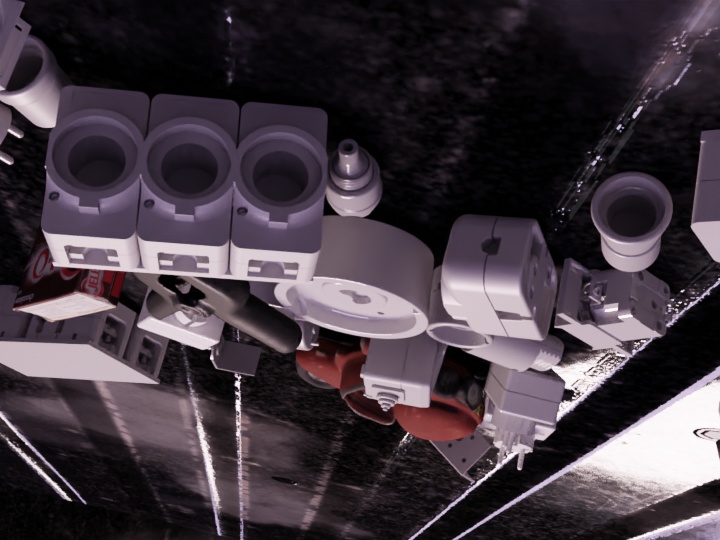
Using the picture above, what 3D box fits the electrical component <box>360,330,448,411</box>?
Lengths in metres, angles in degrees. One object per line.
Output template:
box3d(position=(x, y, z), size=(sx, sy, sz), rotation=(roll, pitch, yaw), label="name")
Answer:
box3d(position=(0.038, 0.065, 0.840), size=(0.061, 0.096, 0.061), rotation=(9, 158, 7), label="electrical component")

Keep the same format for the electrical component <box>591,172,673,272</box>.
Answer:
box3d(position=(0.158, -0.024, 0.625), size=(0.044, 0.044, 0.065), rotation=(7, 163, 16), label="electrical component")

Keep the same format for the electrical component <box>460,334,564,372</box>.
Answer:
box3d(position=(0.122, 0.056, 0.841), size=(0.081, 0.043, 0.043), rotation=(22, 157, -22), label="electrical component")

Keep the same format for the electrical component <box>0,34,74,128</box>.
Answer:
box3d(position=(-0.188, -0.107, 0.619), size=(0.040, 0.040, 0.046), rotation=(7, 163, 14), label="electrical component")

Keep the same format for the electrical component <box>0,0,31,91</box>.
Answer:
box3d(position=(-0.221, -0.133, 0.569), size=(0.064, 0.042, 0.081), rotation=(-1, 154, 35), label="electrical component")

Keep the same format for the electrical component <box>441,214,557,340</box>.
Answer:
box3d(position=(0.091, 0.005, 0.713), size=(0.059, 0.053, 0.095), rotation=(5, 156, 23), label="electrical component")

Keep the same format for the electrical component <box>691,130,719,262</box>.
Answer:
box3d(position=(0.244, -0.014, 0.571), size=(0.089, 0.061, 0.150), rotation=(-2, 155, 35), label="electrical component")

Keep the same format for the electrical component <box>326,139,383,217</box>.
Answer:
box3d(position=(-0.005, -0.058, 0.643), size=(0.035, 0.035, 0.061), rotation=(10, 156, 8), label="electrical component")

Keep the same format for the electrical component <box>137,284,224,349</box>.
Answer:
box3d(position=(-0.145, 0.031, 0.927), size=(0.066, 0.047, 0.077), rotation=(22, 157, -22), label="electrical component")

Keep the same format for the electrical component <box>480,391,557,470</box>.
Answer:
box3d(position=(0.147, 0.148, 1.012), size=(0.066, 0.076, 0.047), rotation=(13, 159, 1), label="electrical component")

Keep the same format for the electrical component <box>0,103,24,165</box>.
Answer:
box3d(position=(-0.234, -0.090, 0.633), size=(0.044, 0.077, 0.079), rotation=(-6, 152, 38), label="electrical component")

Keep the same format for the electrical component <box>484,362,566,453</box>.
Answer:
box3d(position=(0.132, 0.115, 0.900), size=(0.047, 0.075, 0.083), rotation=(14, -175, -4), label="electrical component")

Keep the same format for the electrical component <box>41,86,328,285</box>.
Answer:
box3d(position=(-0.096, -0.048, 0.610), size=(0.150, 0.089, 0.061), rotation=(4, 159, -6), label="electrical component")

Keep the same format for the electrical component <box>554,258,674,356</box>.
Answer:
box3d(position=(0.174, 0.024, 0.735), size=(0.081, 0.042, 0.064), rotation=(28, 152, -35), label="electrical component")

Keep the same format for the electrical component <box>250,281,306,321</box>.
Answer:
box3d(position=(-0.065, 0.005, 0.828), size=(0.099, 0.064, 0.099), rotation=(11, 172, 1), label="electrical component")

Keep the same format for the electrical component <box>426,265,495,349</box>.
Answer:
box3d(position=(0.077, 0.027, 0.790), size=(0.055, 0.047, 0.055), rotation=(11, 159, 4), label="electrical component")

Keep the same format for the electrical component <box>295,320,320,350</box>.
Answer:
box3d(position=(-0.071, 0.046, 0.933), size=(0.078, 0.040, 0.040), rotation=(6, 158, 18), label="electrical component")

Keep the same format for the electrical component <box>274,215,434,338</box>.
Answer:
box3d(position=(0.000, 0.000, 0.747), size=(0.108, 0.060, 0.108), rotation=(11, 159, 4), label="electrical component")

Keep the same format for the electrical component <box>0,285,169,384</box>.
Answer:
box3d(position=(-0.296, 0.064, 1.079), size=(0.186, 0.060, 0.105), rotation=(-1, 155, 31), label="electrical component")
